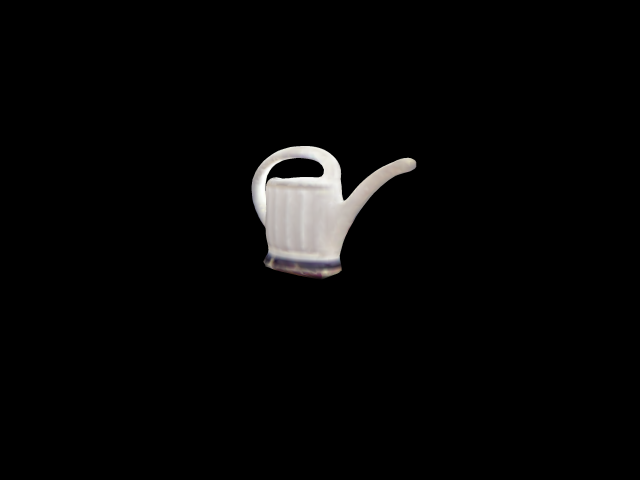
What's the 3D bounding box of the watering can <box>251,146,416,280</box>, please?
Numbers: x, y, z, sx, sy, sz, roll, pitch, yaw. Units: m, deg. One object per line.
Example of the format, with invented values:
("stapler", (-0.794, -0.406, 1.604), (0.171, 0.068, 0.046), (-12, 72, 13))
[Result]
("watering can", (0.003, -0.043, 0.850), (0.348, 0.223, 0.104), (8, 11, 43))
